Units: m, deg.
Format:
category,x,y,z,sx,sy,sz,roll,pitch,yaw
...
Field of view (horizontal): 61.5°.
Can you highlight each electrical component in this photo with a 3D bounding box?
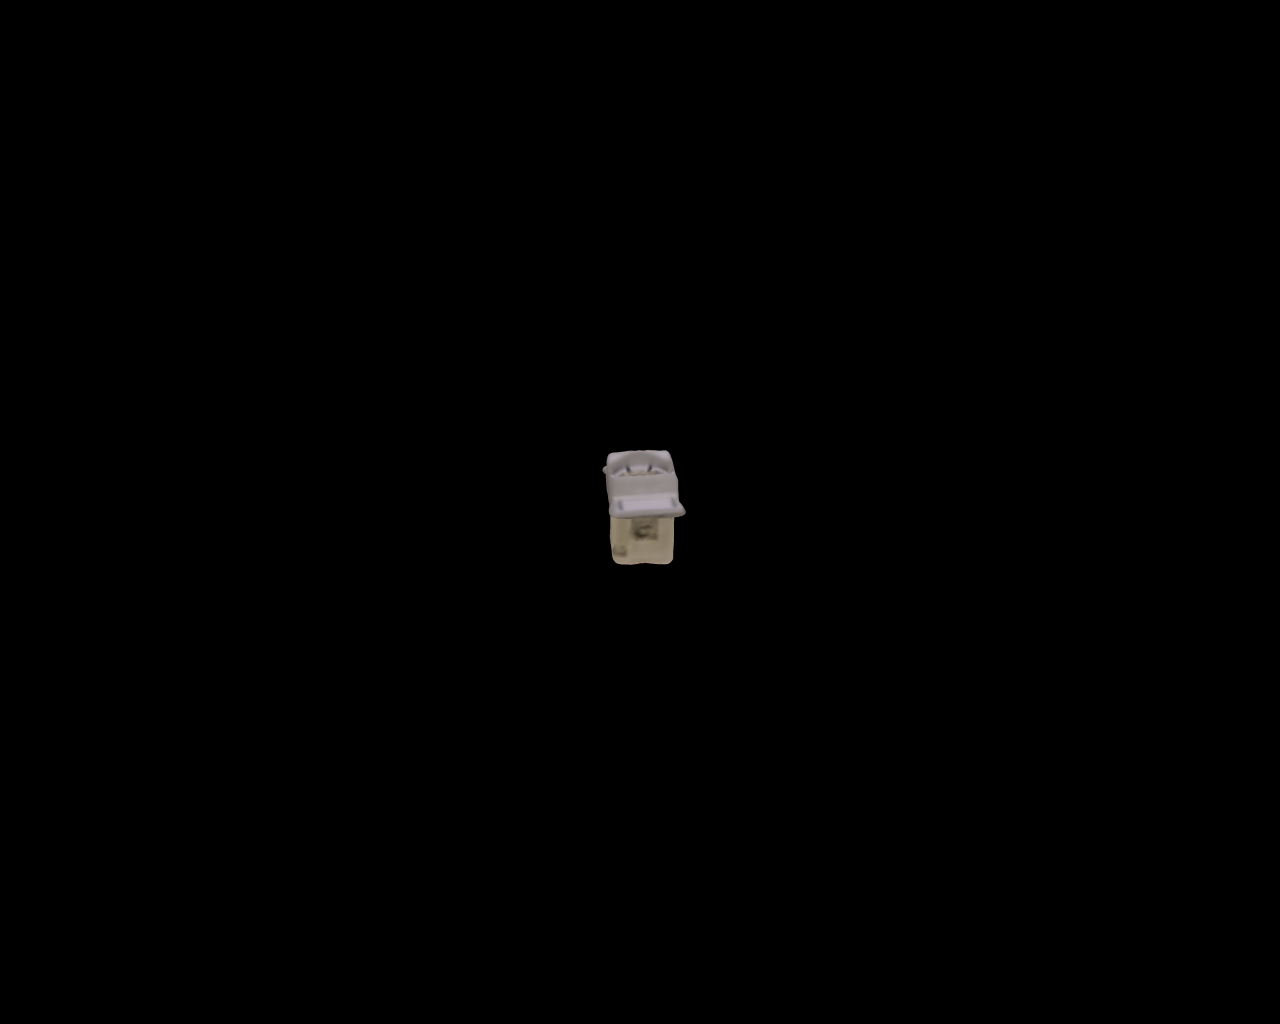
category,x,y,z,sx,sy,sz,roll,pitch,yaw
electrical component,0.001,-0.003,0.650,0.042,0.063,0.081,-1,24,-3
